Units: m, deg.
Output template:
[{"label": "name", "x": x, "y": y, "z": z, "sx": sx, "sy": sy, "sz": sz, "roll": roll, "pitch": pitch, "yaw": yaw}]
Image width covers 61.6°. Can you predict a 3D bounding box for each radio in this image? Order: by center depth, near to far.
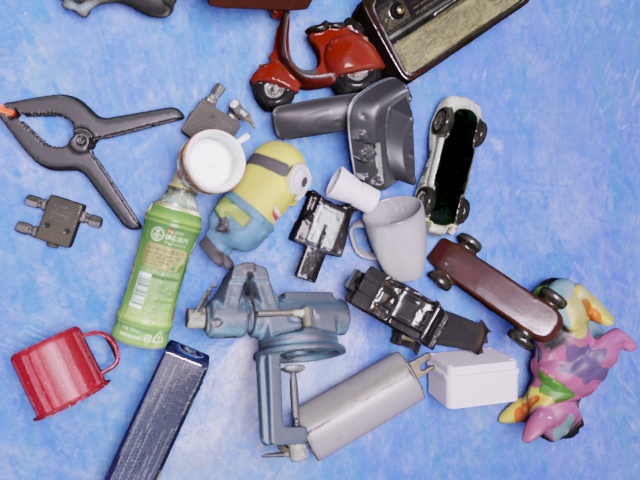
[{"label": "radio", "x": 0.164, "y": -0.324, "z": 0.751, "sx": 0.229, "sy": 0.073, "sz": 0.131, "roll": -36, "pitch": 99, "yaw": -10}]

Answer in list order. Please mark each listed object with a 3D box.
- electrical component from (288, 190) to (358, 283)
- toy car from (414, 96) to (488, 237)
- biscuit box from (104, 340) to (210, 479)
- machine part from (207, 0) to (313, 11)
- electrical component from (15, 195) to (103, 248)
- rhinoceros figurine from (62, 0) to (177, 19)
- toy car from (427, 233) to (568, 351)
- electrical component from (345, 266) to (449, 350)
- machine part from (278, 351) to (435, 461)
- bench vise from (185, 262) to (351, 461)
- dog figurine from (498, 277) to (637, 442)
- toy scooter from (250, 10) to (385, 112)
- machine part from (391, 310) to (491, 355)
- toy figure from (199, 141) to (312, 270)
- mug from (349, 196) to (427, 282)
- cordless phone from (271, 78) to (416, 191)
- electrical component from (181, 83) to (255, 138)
[{"label": "electrical component", "x": -0.002, "y": -0.002, "z": 0.734, "sx": 0.075, "sy": 0.048, "sz": 0.119, "roll": 18, "pitch": 88, "yaw": -13}, {"label": "toy car", "x": 0.185, "y": -0.105, "z": 0.772, "sx": 0.073, "sy": 0.056, "sz": 0.201, "roll": 13, "pitch": 90, "yaw": -19}, {"label": "biscuit box", "x": -0.209, "y": 0.233, "z": 0.686, "sx": 0.063, "sy": 0.059, "sz": 0.202, "roll": 26, "pitch": 86, "yaw": -12}, {"label": "machine part", "x": -0.088, "y": -0.380, "z": 0.649, "sx": 0.201, "sy": 0.087, "sz": 0.201, "roll": -11, "pitch": 75, "yaw": -27}, {"label": "electrical component", "x": -0.325, "y": -0.021, "z": 0.672, "sx": 0.094, "sy": 0.021, "sz": 0.063, "roll": 18, "pitch": 88, "yaw": -14}, {"label": "rhinoceros figurine", "x": -0.271, "y": -0.325, "z": 0.656, "sx": 0.190, "sy": 0.073, "sz": 0.112, "roll": 8, "pitch": 100, "yaw": -15}, {"label": "toy car", "x": 0.246, "y": 0.070, "z": 0.763, "sx": 0.202, "sy": 0.053, "sz": 0.089, "roll": 36, "pitch": 88, "yaw": 22}, {"label": "electrical component", "x": 0.099, "y": 0.087, "z": 0.715, "sx": 0.134, "sy": 0.114, "sz": 0.058, "roll": 28, "pitch": 82, "yaw": 23}, {"label": "machine part", "x": 0.053, "y": 0.226, "z": 0.737, "sx": 0.243, "sy": 0.079, "sz": 0.079, "roll": -28, "pitch": 97, "yaw": -10}, {"label": "bench vise", "x": -0.058, "y": 0.150, "z": 0.674, "sx": 0.223, "sy": 0.129, "sz": 0.240, "roll": 8, "pitch": 66, "yaw": -34}, {"label": "dog figurine", "x": 0.339, "y": 0.187, "z": 0.790, "sx": 0.191, "sy": 0.108, "sz": 0.219, "roll": 45, "pitch": 85, "yaw": -11}, {"label": "toy scooter", "x": -0.008, "y": -0.251, "z": 0.715, "sx": 0.184, "sy": 0.075, "sz": 0.135, "roll": -12, "pitch": 93, "yaw": -8}, {"label": "machine part", "x": 0.175, "y": 0.130, "z": 0.781, "sx": 0.139, "sy": 0.039, "sz": 0.084, "roll": 10, "pitch": 81, "yaw": -2}, {"label": "toy figure", "x": -0.086, "y": -0.049, "z": 0.698, "sx": 0.089, "sy": 0.082, "sz": 0.180, "roll": 43, "pitch": 85, "yaw": -9}, {"label": "mug", "x": 0.099, "y": 0.006, "z": 0.742, "sx": 0.110, "sy": 0.081, "sz": 0.107, "roll": -11, "pitch": 117, "yaw": 17}, {"label": "cordless phone", "x": 0.034, "y": -0.129, "z": 0.718, "sx": 0.184, "sy": 0.089, "sz": 0.146, "roll": -6, "pitch": 134, "yaw": 6}, {"label": "electrical component", "x": -0.135, "y": -0.145, "z": 0.701, "sx": 0.078, "sy": 0.045, "sz": 0.102, "roll": 41, "pitch": 82, "yaw": -13}]
